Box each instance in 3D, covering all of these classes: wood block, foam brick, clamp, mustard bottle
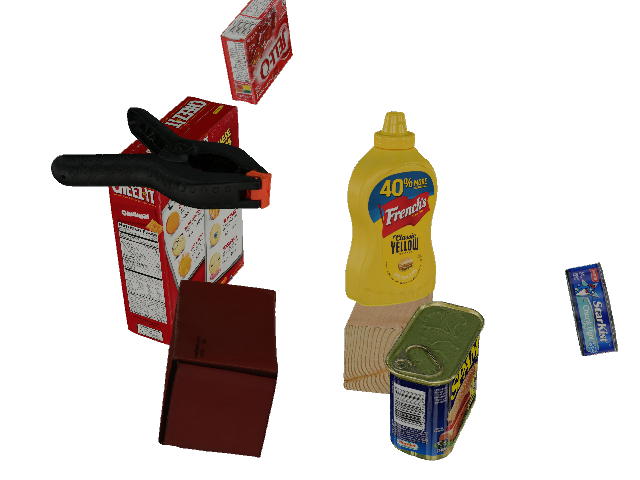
[{"bbox_3d":[0.092,0.114,1.390,0.091,0.090,0.206,4,19,10],"label":"wood block"},{"bbox_3d":[-0.051,0.062,0.541,0.053,0.051,0.078,8,27,-7],"label":"foam brick"},{"bbox_3d":[-0.124,-0.057,0.847,0.172,0.039,0.120,20,42,28],"label":"clamp"},{"bbox_3d":[0.073,-0.034,1.076,0.096,0.192,0.058,-8,17,-27],"label":"mustard bottle"}]

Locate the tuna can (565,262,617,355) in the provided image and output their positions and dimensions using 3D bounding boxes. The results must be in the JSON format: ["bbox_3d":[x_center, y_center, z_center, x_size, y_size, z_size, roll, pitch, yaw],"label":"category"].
[{"bbox_3d":[0.256,0.065,1.010,0.034,0.086,0.086,-11,-2,12],"label":"tuna can"}]

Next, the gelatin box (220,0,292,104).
[{"bbox_3d":[-0.058,-0.185,1.018,0.030,0.073,0.089,13,46,20],"label":"gelatin box"}]

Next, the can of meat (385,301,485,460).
[{"bbox_3d":[0.092,0.113,0.857,0.057,0.084,0.102,12,35,22],"label":"can of meat"}]

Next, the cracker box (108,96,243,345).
[{"bbox_3d":[-0.151,-0.022,1.143,0.072,0.214,0.164,15,38,20],"label":"cracker box"}]
